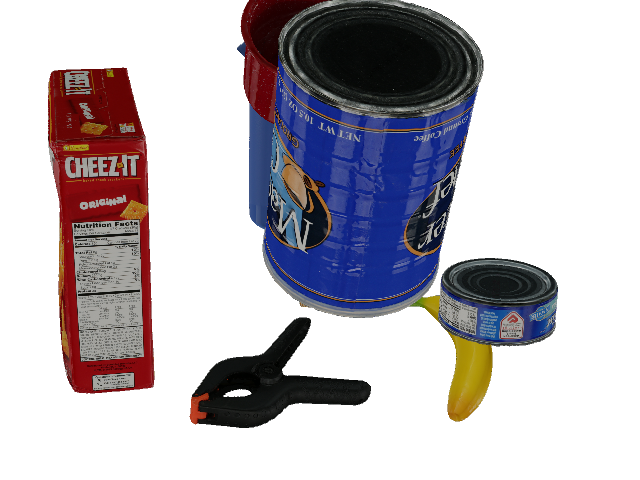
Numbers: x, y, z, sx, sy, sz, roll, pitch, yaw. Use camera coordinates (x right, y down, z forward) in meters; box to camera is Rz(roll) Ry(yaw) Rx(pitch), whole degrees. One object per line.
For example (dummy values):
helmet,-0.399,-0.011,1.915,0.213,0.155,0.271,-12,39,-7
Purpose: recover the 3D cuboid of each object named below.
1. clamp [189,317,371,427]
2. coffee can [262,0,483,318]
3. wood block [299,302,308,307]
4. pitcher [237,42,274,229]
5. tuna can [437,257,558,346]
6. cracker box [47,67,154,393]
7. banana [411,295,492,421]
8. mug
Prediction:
clamp,-0.050,0.128,1.020,0.171,0.039,0.120,-9,34,-24
coffee can,0.024,-0.043,0.571,0.102,0.140,0.103,4,43,-4
wood block,0.022,0.021,1.652,0.091,0.090,0.206,3,24,3
pitcher,-0.018,-0.132,1.318,0.144,0.243,0.149,-10,27,-29
tuna can,0.129,0.043,0.779,0.086,0.034,0.086,1,22,0
cracker box,-0.177,-0.011,0.851,0.072,0.214,0.164,-4,27,-14
banana,0.145,0.114,1.113,0.069,0.037,0.198,-24,33,5
mug,-0.009,-0.146,0.819,0.093,0.117,0.081,39,-24,11
